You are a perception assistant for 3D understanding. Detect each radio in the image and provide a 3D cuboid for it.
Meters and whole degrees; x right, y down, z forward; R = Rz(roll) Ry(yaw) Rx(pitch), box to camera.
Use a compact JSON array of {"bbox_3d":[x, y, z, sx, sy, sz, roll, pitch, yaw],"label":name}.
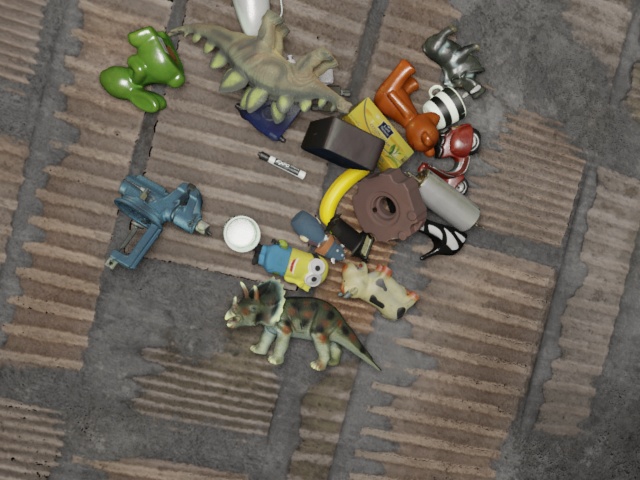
[{"bbox_3d":[0.046,-0.208,1.183,0.131,0.230,0.073,21,95,-16],"label":"radio"}]

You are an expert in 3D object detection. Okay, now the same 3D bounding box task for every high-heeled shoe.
[{"bbox_3d":[0.264,-0.064,1.317,0.145,0.086,0.248,-30,101,-15],"label":"high-heeled shoe"}]

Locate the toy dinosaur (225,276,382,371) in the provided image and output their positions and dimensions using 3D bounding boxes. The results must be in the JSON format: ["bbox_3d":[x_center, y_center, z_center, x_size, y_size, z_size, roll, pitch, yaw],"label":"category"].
[{"bbox_3d":[-0.032,0.197,1.266,0.405,0.131,0.192,10,94,-18],"label":"toy dinosaur"}]

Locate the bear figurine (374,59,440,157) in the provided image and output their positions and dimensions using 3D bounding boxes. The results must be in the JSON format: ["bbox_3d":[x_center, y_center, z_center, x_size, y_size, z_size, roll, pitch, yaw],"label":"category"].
[{"bbox_3d":[0.221,-0.295,1.236,0.132,0.120,0.196,-45,68,4],"label":"bear figurine"}]

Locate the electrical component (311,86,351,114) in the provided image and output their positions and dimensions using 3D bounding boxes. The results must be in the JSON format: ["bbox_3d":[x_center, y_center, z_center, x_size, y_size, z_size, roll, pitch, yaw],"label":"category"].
[{"bbox_3d":[0.026,-0.330,1.265,0.094,0.021,0.063,-4,114,-11],"label":"electrical component"}]

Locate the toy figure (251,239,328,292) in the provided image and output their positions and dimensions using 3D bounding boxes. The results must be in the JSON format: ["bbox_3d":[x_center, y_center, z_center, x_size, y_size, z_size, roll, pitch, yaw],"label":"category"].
[{"bbox_3d":[-0.067,0.051,1.259,0.180,0.089,0.082,17,120,-2],"label":"toy figure"}]

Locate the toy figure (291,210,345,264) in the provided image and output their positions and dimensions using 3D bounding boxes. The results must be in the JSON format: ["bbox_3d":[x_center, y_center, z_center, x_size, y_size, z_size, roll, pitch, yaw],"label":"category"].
[{"bbox_3d":[-0.001,-0.005,1.279,0.064,0.058,0.154,-45,106,2],"label":"toy figure"}]

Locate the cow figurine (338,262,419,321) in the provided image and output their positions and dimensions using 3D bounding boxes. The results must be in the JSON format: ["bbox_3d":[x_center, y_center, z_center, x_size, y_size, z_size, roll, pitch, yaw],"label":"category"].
[{"bbox_3d":[0.130,0.122,1.305,0.195,0.085,0.127,41,80,-12],"label":"cow figurine"}]

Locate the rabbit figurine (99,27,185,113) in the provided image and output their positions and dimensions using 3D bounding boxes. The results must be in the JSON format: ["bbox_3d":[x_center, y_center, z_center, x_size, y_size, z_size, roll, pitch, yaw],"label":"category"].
[{"bbox_3d":[-0.384,-0.353,1.161,0.170,0.121,0.159,-25,107,10],"label":"rabbit figurine"}]

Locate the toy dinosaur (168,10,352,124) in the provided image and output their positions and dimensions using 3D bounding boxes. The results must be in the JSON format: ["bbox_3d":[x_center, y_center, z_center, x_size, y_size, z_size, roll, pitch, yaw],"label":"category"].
[{"bbox_3d":[-0.127,-0.369,1.118,0.472,0.105,0.198,38,96,20],"label":"toy dinosaur"}]

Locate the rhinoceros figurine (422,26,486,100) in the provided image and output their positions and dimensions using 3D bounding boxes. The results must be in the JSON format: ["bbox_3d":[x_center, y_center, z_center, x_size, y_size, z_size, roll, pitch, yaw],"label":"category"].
[{"bbox_3d":[0.331,-0.423,1.297,0.190,0.073,0.112,41,85,-11],"label":"rhinoceros figurine"}]

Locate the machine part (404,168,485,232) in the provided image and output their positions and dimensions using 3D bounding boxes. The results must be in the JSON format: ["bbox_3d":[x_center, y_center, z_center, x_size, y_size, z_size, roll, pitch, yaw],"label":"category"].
[{"bbox_3d":[0.298,-0.095,1.288,0.243,0.079,0.079,32,88,-14],"label":"machine part"}]

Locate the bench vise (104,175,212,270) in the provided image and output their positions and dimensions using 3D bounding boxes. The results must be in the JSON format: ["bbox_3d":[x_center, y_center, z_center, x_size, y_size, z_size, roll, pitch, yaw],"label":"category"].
[{"bbox_3d":[-0.365,-0.027,1.163,0.223,0.129,0.240,33,71,-4],"label":"bench vise"}]

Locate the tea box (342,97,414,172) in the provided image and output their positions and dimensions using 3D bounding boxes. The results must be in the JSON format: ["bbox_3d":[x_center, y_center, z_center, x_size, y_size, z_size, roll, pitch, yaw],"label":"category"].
[{"bbox_3d":[0.130,-0.243,1.262,0.068,0.098,0.169,-43,99,-5],"label":"tea box"}]

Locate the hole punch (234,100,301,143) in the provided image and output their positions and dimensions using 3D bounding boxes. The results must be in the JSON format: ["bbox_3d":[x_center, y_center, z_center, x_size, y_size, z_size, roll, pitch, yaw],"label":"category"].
[{"bbox_3d":[-0.108,-0.296,1.217,0.142,0.092,0.115,36,91,-16],"label":"hole punch"}]

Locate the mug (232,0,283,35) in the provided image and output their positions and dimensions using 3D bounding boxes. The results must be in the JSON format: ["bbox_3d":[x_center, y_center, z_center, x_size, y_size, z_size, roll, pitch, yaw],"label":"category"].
[{"bbox_3d":[-0.137,-0.504,1.201,0.109,0.081,0.107,-11,108,-15],"label":"mug"}]

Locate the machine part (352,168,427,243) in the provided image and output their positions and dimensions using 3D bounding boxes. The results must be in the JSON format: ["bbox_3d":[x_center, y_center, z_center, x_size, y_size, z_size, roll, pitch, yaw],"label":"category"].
[{"bbox_3d":[0.157,-0.078,1.242,0.056,0.179,0.179,-31,103,-46],"label":"machine part"}]

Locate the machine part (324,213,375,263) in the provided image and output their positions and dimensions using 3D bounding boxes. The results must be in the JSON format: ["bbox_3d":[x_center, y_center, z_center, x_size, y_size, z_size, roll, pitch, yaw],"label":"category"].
[{"bbox_3d":[0.075,-0.010,1.283,0.138,0.039,0.084,35,63,-27],"label":"machine part"}]

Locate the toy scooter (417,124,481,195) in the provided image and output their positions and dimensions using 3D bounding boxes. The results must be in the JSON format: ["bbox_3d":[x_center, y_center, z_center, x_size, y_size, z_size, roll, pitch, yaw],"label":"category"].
[{"bbox_3d":[0.311,-0.200,1.314,0.135,0.075,0.183,10,98,-12],"label":"toy scooter"}]
